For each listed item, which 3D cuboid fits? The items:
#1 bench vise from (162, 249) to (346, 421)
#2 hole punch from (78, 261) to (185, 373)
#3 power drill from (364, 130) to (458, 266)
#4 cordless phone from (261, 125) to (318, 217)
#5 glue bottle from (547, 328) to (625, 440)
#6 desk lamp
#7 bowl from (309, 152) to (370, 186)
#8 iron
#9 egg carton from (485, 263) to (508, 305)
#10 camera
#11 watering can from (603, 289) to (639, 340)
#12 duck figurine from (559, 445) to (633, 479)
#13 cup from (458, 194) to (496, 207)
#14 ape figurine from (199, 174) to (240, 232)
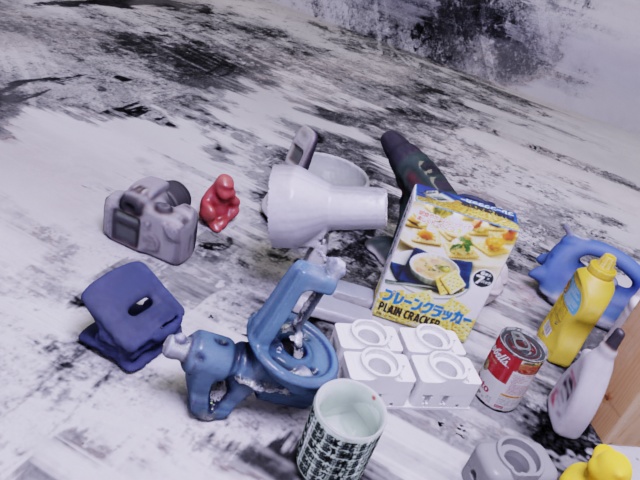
[{"bbox_3d":[-0.058,0.113,0.636,0.208,0.220,0.121,-6,37,-32],"label":"bench vise"},{"bbox_3d":[-0.229,0.091,0.713,0.101,0.091,0.109,26,32,16],"label":"hole punch"},{"bbox_3d":[0.154,-0.058,1.022,0.076,0.208,0.228,-7,38,-34],"label":"power drill"},{"bbox_3d":[-0.027,-0.098,1.022,0.094,0.185,0.147,-12,41,-38],"label":"cordless phone"},{"bbox_3d":[0.361,0.184,0.769,0.037,0.173,0.078,16,31,-1],"label":"glue bottle"},{"bbox_3d":[0.008,0.003,0.849,0.203,0.213,0.118,15,31,-2],"label":"desk lamp"},{"bbox_3d":[0.013,-0.111,1.170,0.167,0.075,0.167,12,31,-7],"label":"bowl"},{"bbox_3d":[0.530,0.075,1.056,0.257,0.141,0.119,28,33,18],"label":"iron"},{"bbox_3d":[0.264,0.052,1.036,0.150,0.069,0.107,27,32,17],"label":"egg carton"},{"bbox_3d":[-0.250,-0.049,0.919,0.143,0.101,0.137,22,31,9],"label":"camera"},{"bbox_3d":[0.545,0.129,0.926,0.100,0.194,0.173,30,33,22],"label":"watering can"},{"bbox_3d":[0.332,0.289,0.673,0.077,0.086,0.105,21,31,8],"label":"duck figurine"},{"bbox_3d":[0.307,-0.036,1.172,0.118,0.095,0.091,-12,41,-39],"label":"cup"},{"bbox_3d":[-0.173,-0.072,1.000,0.078,0.092,0.076,-6,38,-33],"label":"ape figurine"}]
